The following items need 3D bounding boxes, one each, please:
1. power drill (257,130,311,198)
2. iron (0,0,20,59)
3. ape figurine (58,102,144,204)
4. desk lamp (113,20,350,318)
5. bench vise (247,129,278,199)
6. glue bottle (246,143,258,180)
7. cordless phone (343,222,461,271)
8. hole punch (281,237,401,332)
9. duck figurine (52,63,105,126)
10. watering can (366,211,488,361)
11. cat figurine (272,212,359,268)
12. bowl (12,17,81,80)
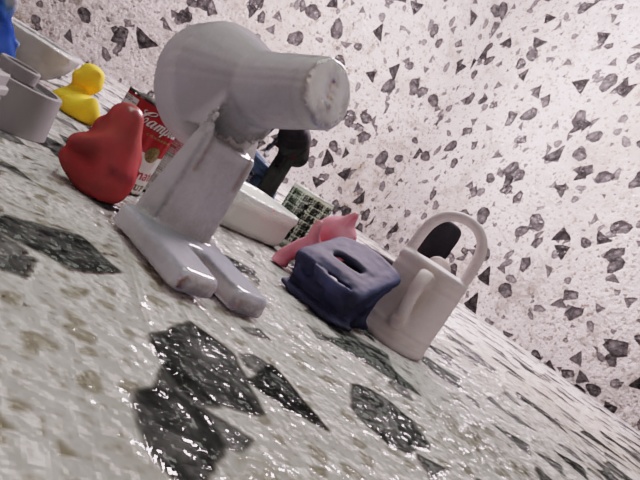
[{"bbox_3d":[-0.085,-0.149,1.165,0.075,0.208,0.230,33,5,4],"label":"power drill"},{"bbox_3d":[-0.410,-0.262,0.588,0.259,0.141,0.118,28,7,-45],"label":"iron"},{"bbox_3d":[-0.195,-0.086,0.534,0.076,0.092,0.078,37,6,41],"label":"ape figurine"},{"bbox_3d":[-0.077,-0.078,0.498,0.202,0.213,0.118,37,7,41],"label":"desk lamp"},{"bbox_3d":[-0.148,-0.207,1.255,0.208,0.219,0.121,31,5,-21],"label":"bench vise"},{"bbox_3d":[-0.150,-0.162,1.080,0.078,0.173,0.037,36,6,33],"label":"glue bottle"},{"bbox_3d":[0.124,0.028,0.906,0.147,0.185,0.094,33,5,-2],"label":"cordless phone"},{"bbox_3d":[0.028,0.046,0.672,0.108,0.091,0.101,36,6,27],"label":"hole punch"},{"bbox_3d":[-0.371,-0.236,0.903,0.104,0.086,0.078,37,6,39],"label":"duck figurine"},{"bbox_3d":[0.141,0.049,0.755,0.101,0.194,0.173,32,5,-8],"label":"watering can"},{"bbox_3d":[0.007,0.003,0.803,0.067,0.117,0.128,35,5,23],"label":"cat figurine"},{"bbox_3d":[-0.505,-0.324,0.977,0.167,0.074,0.167,33,5,-3],"label":"bowl"}]
